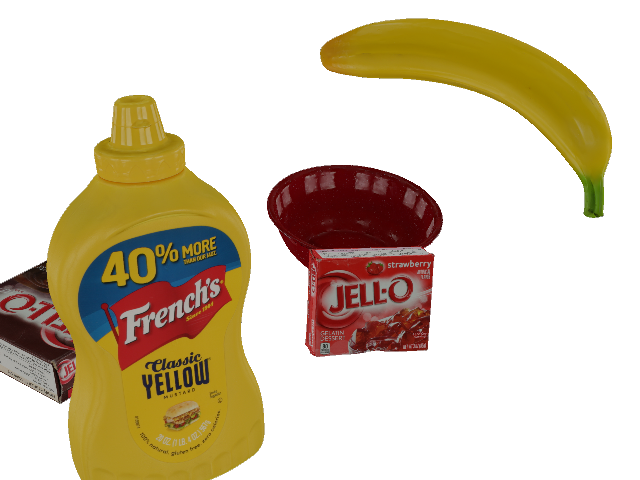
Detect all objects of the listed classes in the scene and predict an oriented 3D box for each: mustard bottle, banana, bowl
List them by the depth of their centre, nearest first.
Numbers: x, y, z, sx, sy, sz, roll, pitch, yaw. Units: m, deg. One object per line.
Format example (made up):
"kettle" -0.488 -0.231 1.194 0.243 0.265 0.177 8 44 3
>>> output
"mustard bottle" -0.079 0.026 0.511 0.096 0.192 0.058 -12 23 -22
"banana" 0.094 -0.091 0.626 0.198 0.069 0.037 32 -6 18
"bowl" 0.029 -0.007 0.986 0.162 0.055 0.162 4 33 -3

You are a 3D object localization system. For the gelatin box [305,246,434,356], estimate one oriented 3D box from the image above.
"gelatin box" 0.035 0.043 0.769 0.089 0.073 0.030 -1 14 -15

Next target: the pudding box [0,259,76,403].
"pudding box" -0.182 0.059 0.732 0.114 0.039 0.089 17 31 34
